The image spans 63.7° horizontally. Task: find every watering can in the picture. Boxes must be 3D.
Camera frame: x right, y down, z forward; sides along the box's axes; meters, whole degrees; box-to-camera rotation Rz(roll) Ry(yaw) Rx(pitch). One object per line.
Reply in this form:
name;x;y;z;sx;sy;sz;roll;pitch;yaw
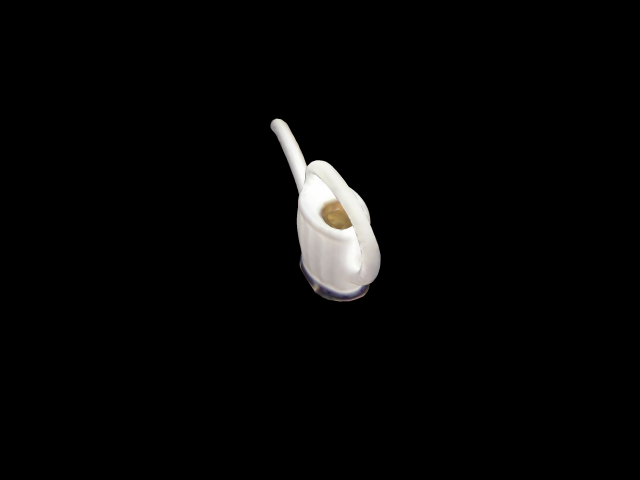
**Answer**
watering can;0.003;-0.043;0.850;0.104;0.219;0.354;-18;45;-18
